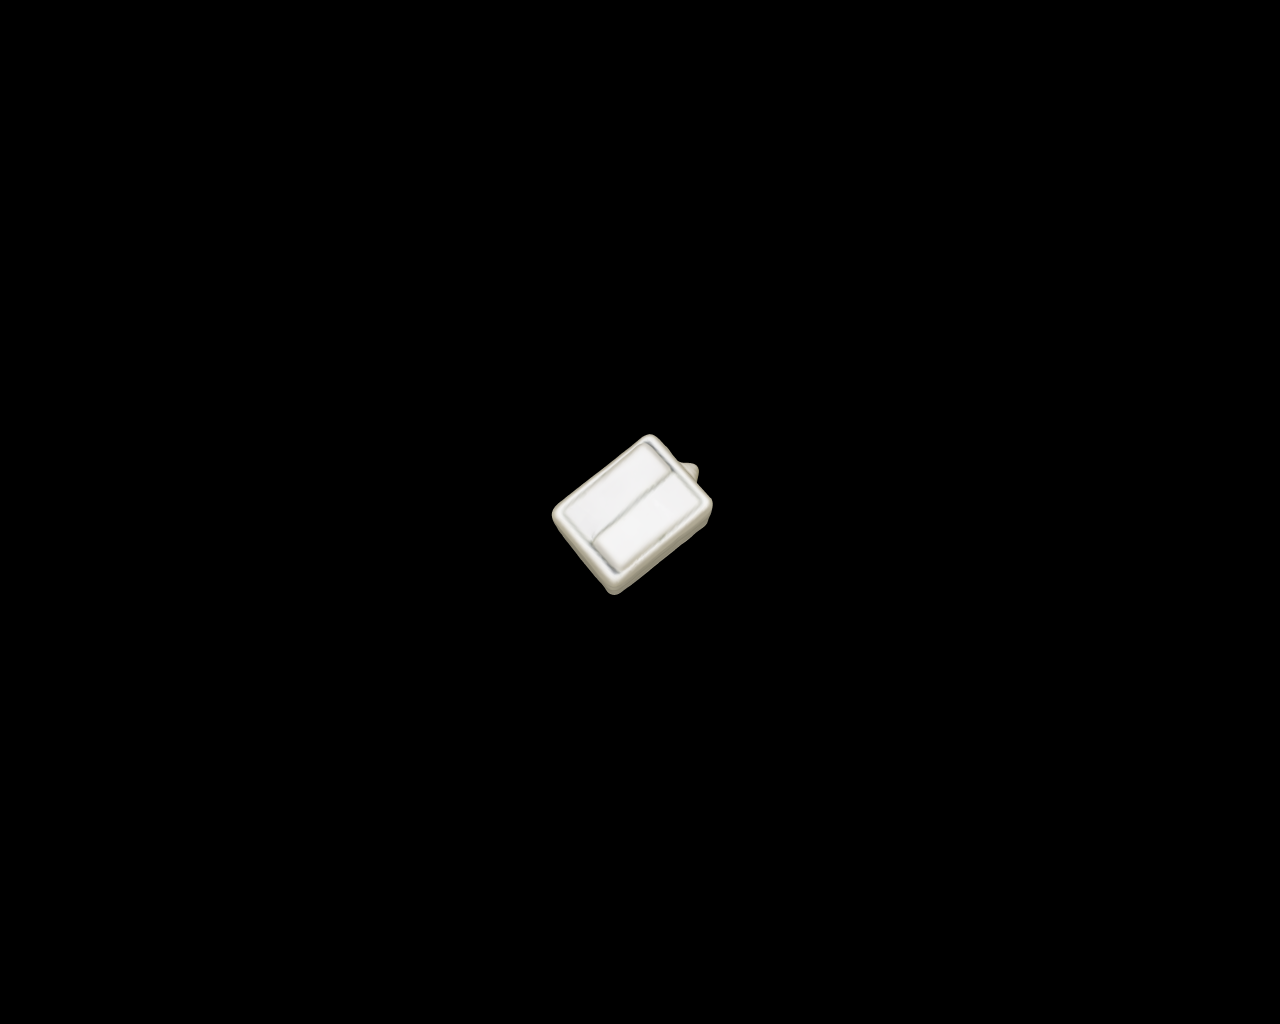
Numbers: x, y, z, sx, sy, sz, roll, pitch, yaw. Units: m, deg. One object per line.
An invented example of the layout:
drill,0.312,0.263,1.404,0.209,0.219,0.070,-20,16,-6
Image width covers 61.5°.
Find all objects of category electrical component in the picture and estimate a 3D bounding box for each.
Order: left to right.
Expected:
electrical component,0.001,-0.003,0.650,0.096,0.062,0.061,-38,-9,-7
